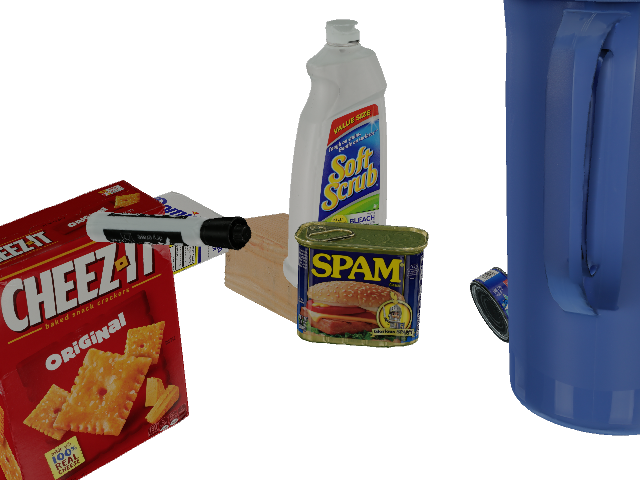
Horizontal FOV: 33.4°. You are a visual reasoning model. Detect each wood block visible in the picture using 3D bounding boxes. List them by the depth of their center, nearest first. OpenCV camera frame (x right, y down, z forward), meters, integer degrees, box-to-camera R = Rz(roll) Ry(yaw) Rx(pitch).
[{"bbox_3d":[-0.023,0.036,1.268,0.090,0.090,0.206,-8,19,-35],"label":"wood block"}]

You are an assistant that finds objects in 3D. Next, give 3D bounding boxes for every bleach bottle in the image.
[{"bbox_3d":[0.014,-0.081,1.015,0.102,0.251,0.068,-10,24,-20],"label":"bleach bottle"}]

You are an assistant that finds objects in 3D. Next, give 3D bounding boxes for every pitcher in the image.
[{"bbox_3d":[0.158,-0.019,0.579,0.149,0.243,0.145,-6,18,-16],"label":"pitcher"}]

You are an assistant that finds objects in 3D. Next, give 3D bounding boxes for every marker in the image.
[{"bbox_3d":[-0.090,-0.006,0.624,0.121,0.020,0.020,3,2,36],"label":"marker"}]

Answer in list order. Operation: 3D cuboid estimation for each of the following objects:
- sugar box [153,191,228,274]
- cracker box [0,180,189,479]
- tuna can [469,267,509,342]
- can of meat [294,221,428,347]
[{"bbox_3d":[-0.186,0.005,1.076,0.093,0.048,0.175,27,38,34],"label":"sugar box"},{"bbox_3d":[-0.194,0.081,0.853,0.163,0.214,0.072,-26,37,-36],"label":"cracker box"},{"bbox_3d":[0.211,0.076,1.243,0.033,0.086,0.086,-30,6,-10],"label":"tuna can"},{"bbox_3d":[0.031,0.034,0.833,0.102,0.084,0.057,4,17,7],"label":"can of meat"}]
